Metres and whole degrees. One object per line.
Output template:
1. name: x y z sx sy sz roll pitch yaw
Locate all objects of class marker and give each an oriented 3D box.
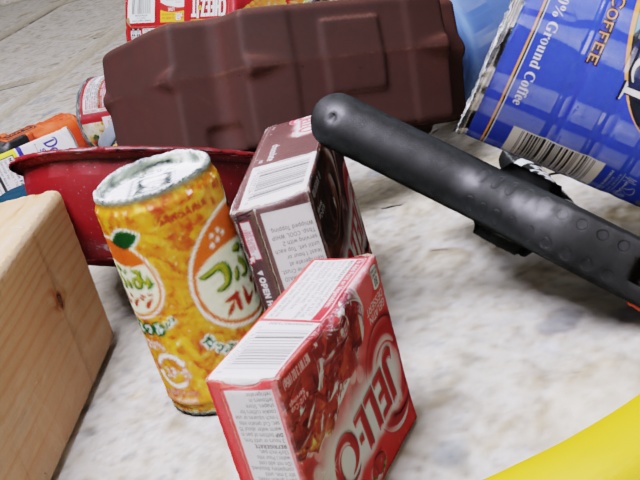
1. marker: 0.117 -0.028 0.571 0.020 0.020 0.121 -16 21 2

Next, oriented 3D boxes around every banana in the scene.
1. banana: 0.089 0.067 0.332 0.197 0.037 0.070 -23 23 -16

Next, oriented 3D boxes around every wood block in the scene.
1. wood block: -0.163 0.063 0.457 0.090 0.091 0.206 -13 21 7

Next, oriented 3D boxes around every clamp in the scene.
1. clamp: 0.076 -0.017 0.460 0.120 0.039 0.172 11 13 -46

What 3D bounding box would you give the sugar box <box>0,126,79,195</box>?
1. sugar box: -0.262 -0.022 0.773 0.176 0.048 0.093 -32 6 -31

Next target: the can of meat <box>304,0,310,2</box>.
1. can of meat: 0.034 -0.160 0.851 0.058 0.102 0.083 4 31 40

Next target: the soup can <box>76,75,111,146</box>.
1. soup can: -0.149 -0.114 0.918 0.102 0.068 0.068 -5 24 26

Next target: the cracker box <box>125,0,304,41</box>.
1. cracker box: -0.039 -0.193 0.941 0.213 0.072 0.164 -5 10 -41

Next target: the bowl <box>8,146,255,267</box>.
1. bowl: -0.089 -0.014 0.591 0.162 0.055 0.162 0 -4 0

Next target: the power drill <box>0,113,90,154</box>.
1. power drill: -0.317 -0.058 0.923 0.188 0.057 0.184 4 25 37

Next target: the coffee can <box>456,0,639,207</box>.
1. coffee can: 0.141 -0.065 0.445 0.140 0.103 0.102 23 29 4

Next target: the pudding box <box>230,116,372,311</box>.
1. pudding box: -0.003 0.000 0.493 0.039 0.090 0.113 -13 22 13

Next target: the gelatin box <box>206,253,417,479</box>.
1. gelatin box: 0.002 0.056 0.374 0.030 0.073 0.089 -4 24 28

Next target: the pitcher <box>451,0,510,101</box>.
1. pitcher: 0.149 -0.185 0.814 0.242 0.149 0.145 -34 42 -30

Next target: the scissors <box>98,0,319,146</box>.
1. scissors: -0.076 -0.112 0.814 0.201 0.096 0.016 -33 67 -13
